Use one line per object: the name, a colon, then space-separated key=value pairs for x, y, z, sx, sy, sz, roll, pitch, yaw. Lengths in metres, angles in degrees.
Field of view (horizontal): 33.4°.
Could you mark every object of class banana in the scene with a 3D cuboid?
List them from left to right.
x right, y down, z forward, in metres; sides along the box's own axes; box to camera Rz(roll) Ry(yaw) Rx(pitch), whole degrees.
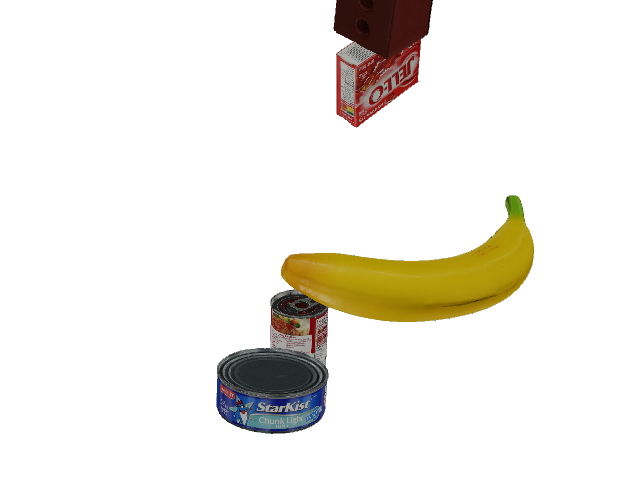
banana: x=0.070 y=0.020 z=0.668 sx=0.197 sy=0.037 sz=0.070 roll=-13 pitch=48 yaw=-34

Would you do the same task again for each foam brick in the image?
foam brick: x=0.047 y=-0.179 z=0.754 sx=0.053 sy=0.078 sz=0.051 roll=32 pitch=51 yaw=25

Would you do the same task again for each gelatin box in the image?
gelatin box: x=0.054 y=-0.156 z=0.971 sx=0.089 sy=0.073 sz=0.030 roll=-38 pitch=59 yaw=-27

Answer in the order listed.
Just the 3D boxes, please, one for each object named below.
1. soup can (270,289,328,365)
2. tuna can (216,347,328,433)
soup can: x=-0.026 y=0.118 z=1.256 sx=0.068 sy=0.102 sz=0.068 roll=2 pitch=24 yaw=-1
tuna can: x=-0.037 y=0.115 z=0.819 sx=0.086 sy=0.034 sz=0.086 roll=3 pitch=18 yaw=-1
